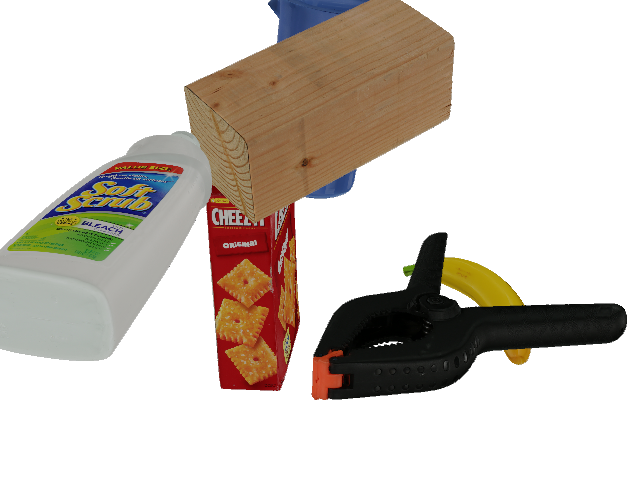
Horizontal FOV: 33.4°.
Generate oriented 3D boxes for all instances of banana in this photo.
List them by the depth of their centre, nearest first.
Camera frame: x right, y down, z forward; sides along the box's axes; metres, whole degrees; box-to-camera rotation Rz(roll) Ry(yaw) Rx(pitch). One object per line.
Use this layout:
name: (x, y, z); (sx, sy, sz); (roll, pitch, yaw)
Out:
banana: (0.170, 0.064, 1.118); (0.069, 0.037, 0.198); (-36, 39, -13)

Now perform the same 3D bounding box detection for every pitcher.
pitcher: (0.013, -0.176, 1.296); (0.144, 0.243, 0.149); (-5, 28, -25)

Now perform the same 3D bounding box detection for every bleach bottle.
bleach bottle: (-0.146, -0.015, 0.760); (0.102, 0.068, 0.250); (8, 32, 10)

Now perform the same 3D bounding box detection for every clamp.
clamp: (0.069, 0.049, 0.686); (0.209, 0.036, 0.165); (-16, 29, -33)

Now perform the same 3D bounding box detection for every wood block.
wood block: (0.003, -0.113, 0.880); (0.205, 0.091, 0.090); (-29, 51, -23)

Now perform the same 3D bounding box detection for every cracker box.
cracker box: (-0.064, 0.022, 1.103); (0.072, 0.214, 0.164); (2, 24, 6)
